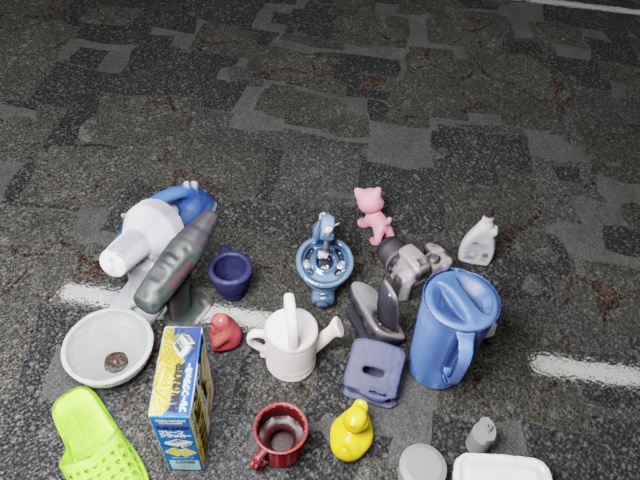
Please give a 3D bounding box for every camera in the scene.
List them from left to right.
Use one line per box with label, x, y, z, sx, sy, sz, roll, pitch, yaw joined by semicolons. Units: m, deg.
camera;0.200;0.042;1.271;0.143;0.101;0.136;-24;54;-23

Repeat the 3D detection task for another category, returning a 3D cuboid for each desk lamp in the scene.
desk lamp;-0.359;0.051;1.146;0.117;0.214;0.203;16;49;10

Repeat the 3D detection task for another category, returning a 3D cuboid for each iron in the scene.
iron;-0.340;-0.066;1.301;0.118;0.141;0.259;34;54;24

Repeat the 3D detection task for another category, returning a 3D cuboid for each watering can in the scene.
watering can;-0.046;0.173;1.073;0.173;0.194;0.100;-19;52;-20

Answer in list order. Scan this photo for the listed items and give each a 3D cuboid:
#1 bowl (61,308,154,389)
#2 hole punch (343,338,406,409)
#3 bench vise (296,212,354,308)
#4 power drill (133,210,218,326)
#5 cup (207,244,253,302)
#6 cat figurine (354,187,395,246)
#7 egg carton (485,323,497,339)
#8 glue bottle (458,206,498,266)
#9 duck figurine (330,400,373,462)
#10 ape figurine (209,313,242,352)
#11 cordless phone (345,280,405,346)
bowl;-0.396;0.216;1.089;0.167;0.075;0.167;2;48;-2
hole punch;0.103;0.252;1.082;0.108;0.091;0.101;13;49;8
bench vise;0.000;0.007;1.208;0.122;0.220;0.207;-12;50;-14
power drill;-0.269;0.076;1.134;0.075;0.208;0.230;22;50;16
cup;-0.192;0.076;1.216;0.092;0.095;0.117;-14;51;-16
cat figurine;0.131;-0.070;1.355;0.067;0.118;0.127;-21;53;-21
egg carton;0.295;0.150;1.202;0.150;0.069;0.107;12;48;7
glue bottle;0.364;-0.012;1.283;0.078;0.173;0.037;11;48;6
duck figurine;0.058;0.331;1.011;0.077;0.086;0.105;19;49;13
ape figurine;-0.192;0.175;1.129;0.076;0.092;0.078;17;49;11
cordless phone;0.116;0.119;1.139;0.094;0.185;0.147;-19;52;-19
